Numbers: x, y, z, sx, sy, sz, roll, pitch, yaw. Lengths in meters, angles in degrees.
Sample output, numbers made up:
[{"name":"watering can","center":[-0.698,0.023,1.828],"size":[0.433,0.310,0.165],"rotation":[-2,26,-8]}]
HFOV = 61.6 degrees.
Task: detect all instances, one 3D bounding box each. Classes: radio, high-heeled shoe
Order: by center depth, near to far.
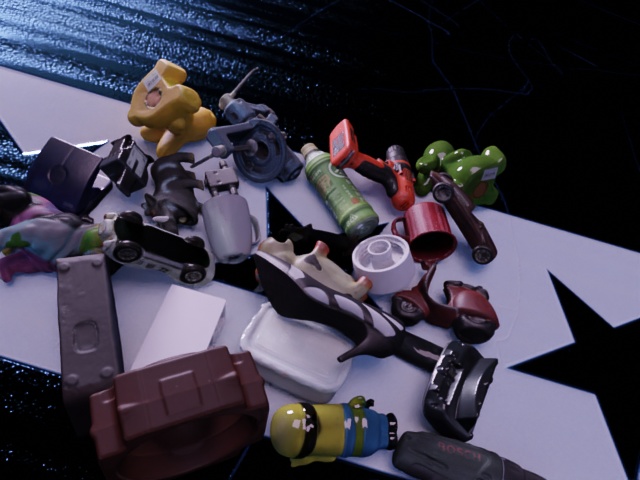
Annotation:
[{"name":"radio","center":[-0.318,0.139,0.748],"size":[0.073,0.131,0.230],"rotation":[-10,56,-20]},{"name":"high-heeled shoe","center":[0.018,0.086,0.820],"size":[0.145,0.086,0.249],"rotation":[-22,62,-42]}]

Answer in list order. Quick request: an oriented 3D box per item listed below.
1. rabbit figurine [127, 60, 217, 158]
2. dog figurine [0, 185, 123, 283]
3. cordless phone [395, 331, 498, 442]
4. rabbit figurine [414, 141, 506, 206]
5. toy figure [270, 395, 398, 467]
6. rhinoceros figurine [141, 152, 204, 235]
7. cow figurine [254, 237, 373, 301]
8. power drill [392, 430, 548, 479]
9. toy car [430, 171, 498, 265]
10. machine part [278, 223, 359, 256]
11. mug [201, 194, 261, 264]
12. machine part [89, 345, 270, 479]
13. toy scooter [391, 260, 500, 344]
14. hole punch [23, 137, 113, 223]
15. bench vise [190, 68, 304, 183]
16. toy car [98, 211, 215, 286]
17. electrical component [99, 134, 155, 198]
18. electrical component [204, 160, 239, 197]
[{"name":"rabbit figurine","center":[-0.271,-0.231,1.034],"size":[0.162,0.173,0.122],"rotation":[-49,67,12]},{"name":"dog figurine","center":[-0.407,-0.015,0.865],"size":[0.219,0.108,0.192],"rotation":[-9,53,-23]},{"name":"cordless phone","center":[0.170,0.212,0.839],"size":[0.184,0.088,0.146],"rotation":[22,52,19]},{"name":"rabbit figurine","center":[0.267,-0.139,1.107],"size":[0.159,0.121,0.170],"rotation":[-22,42,-18]},{"name":"toy figure","center":[0.020,0.262,0.751],"size":[0.180,0.089,0.082],"rotation":[3,46,-6]},{"name":"rhinoceros figurine","center":[-0.262,-0.078,0.958],"size":[0.112,0.073,0.190],"rotation":[-4,54,-16]},{"name":"cow figurine","center":[-0.024,0.067,0.893],"size":[0.195,0.085,0.127],"rotation":[38,59,9]},{"name":"power drill","center":[0.194,0.370,0.713],"size":[0.232,0.086,0.207],"rotation":[24,57,9]},{"name":"toy car","center":[0.266,-0.045,0.989],"size":[0.202,0.053,0.089],"rotation":[56,24,-9]},{"name":"machine part","center":[-0.002,-0.003,0.952],"size":[0.139,0.084,0.039],"rotation":[13,72,-12]},{"name":"mug","center":[-0.150,-0.012,0.937],"size":[0.109,0.081,0.107],"rotation":[17,54,-49]},{"name":"machine part","center":[-0.172,0.222,0.672],"size":[0.201,0.201,0.087],"rotation":[-13,54,-20]},{"name":"toy scooter","center":[0.218,0.098,0.925],"size":[0.184,0.075,0.135],"rotation":[13,51,4]},{"name":"hole punch","center":[-0.441,-0.105,0.935],"size":[0.142,0.092,0.116],"rotation":[24,56,2]},{"name":"bench vise","center":[-0.140,-0.195,1.012],"size":[0.223,0.129,0.240],"rotation":[58,29,1]},{"name":"toy car","center":[-0.253,0.017,0.847],"size":[0.201,0.056,0.073],"rotation":[25,40,-39]},{"name":"electrical component","center":[-0.335,-0.117,0.926],"size":[0.048,0.074,0.119],"rotation":[-18,48,22]},{"name":"electrical component","center":[-0.191,-0.114,1.031],"size":[0.063,0.021,0.094],"rotation":[-12,58,-19]}]
